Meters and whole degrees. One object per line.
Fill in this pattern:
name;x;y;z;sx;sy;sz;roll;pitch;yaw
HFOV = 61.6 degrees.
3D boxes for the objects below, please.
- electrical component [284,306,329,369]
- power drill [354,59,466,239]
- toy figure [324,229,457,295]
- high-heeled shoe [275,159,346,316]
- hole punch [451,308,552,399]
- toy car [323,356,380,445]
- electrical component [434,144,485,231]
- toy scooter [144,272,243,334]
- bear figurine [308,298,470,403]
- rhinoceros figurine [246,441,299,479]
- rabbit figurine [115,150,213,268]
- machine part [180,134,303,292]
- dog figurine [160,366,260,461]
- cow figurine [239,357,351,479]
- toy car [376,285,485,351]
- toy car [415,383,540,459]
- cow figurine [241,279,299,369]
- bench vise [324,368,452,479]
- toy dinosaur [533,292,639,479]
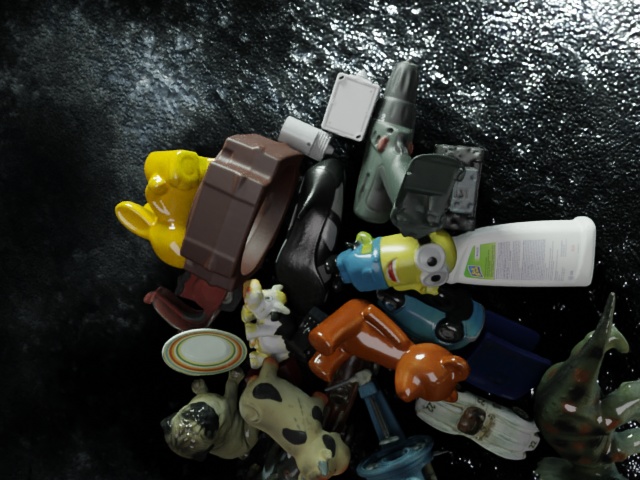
electrical component;0.005;0.137;0.831;0.048;0.074;0.119;33;75;27
power drill;0.110;-0.111;0.716;0.086;0.207;0.231;6;116;-22
toy figure;0.101;0.027;0.761;0.180;0.089;0.082;-8;142;21
high-heeled shoe;-0.002;-0.003;0.839;0.086;0.145;0.248;17;134;18
hole punch;0.273;0.184;0.816;0.142;0.092;0.115;23;108;-1
toy car;0.032;0.254;0.881;0.089;0.053;0.202;19;103;0
electrical component;0.187;-0.074;0.747;0.058;0.134;0.114;3;103;5
toy scooter;-0.204;0.093;0.862;0.135;0.075;0.183;31;114;-8
bear figurine;0.095;0.173;0.745;0.196;0.132;0.120;37;149;23
rhinoceros figurine;-0.064;0.387;0.892;0.073;0.112;0.190;41;112;0
rabbit figurine;-0.225;-0.044;0.808;0.163;0.122;0.173;0;93;20
machine part;-0.107;-0.044;0.757;0.087;0.201;0.200;24;106;4
dog figurine;-0.167;0.313;0.849;0.121;0.190;0.172;-32;98;13
cow figurine;-0.035;0.281;0.802;0.195;0.127;0.085;38;120;-5
toy car;0.158;0.120;0.811;0.162;0.109;0.102;21;122;12
toy car;0.251;0.285;0.854;0.202;0.056;0.073;23;104;3
cow figurine;-0.071;0.125;0.831;0.098;0.068;0.167;-7;134;-7
bench vise;0.111;0.308;0.814;0.129;0.223;0.240;-25;81;10
toy dinosaur;0.372;0.250;0.758;0.192;0.131;0.404;-31;114;4
